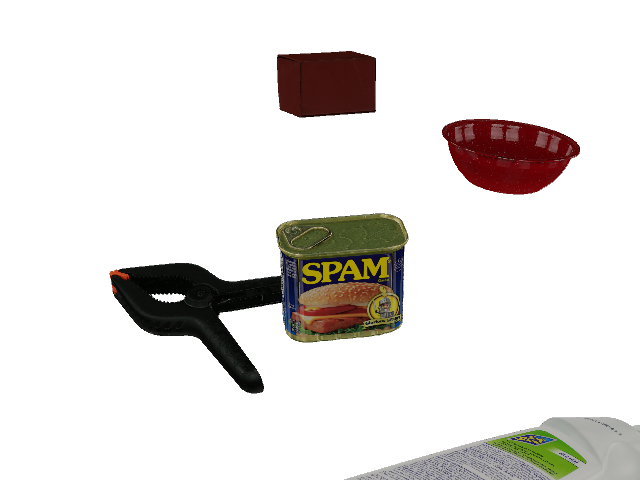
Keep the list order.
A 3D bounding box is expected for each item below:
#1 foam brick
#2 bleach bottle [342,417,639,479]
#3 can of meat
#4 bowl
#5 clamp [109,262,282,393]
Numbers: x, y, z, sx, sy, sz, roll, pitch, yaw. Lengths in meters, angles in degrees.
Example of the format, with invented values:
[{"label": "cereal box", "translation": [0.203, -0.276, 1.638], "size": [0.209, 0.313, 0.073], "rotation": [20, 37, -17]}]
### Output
[{"label": "foam brick", "translation": [0.006, -0.143, 0.971], "size": [0.078, 0.051, 0.053], "rotation": [-7, 19, -23]}, {"label": "bleach bottle", "translation": [0.110, 0.149, 0.593], "size": [0.250, 0.068, 0.103], "rotation": [-10, 21, -32]}, {"label": "can of meat", "translation": [0.017, 0.031, 0.851], "size": [0.102, 0.084, 0.057], "rotation": [-5, 29, -6]}, {"label": "bowl", "translation": [0.220, -0.095, 1.258], "size": [0.162, 0.055, 0.162], "rotation": [4, 23, -2]}, {"label": "clamp", "translation": [-0.112, 0.070, 1.020], "size": [0.210, 0.036, 0.164], "rotation": [9, 38, 13]}]
